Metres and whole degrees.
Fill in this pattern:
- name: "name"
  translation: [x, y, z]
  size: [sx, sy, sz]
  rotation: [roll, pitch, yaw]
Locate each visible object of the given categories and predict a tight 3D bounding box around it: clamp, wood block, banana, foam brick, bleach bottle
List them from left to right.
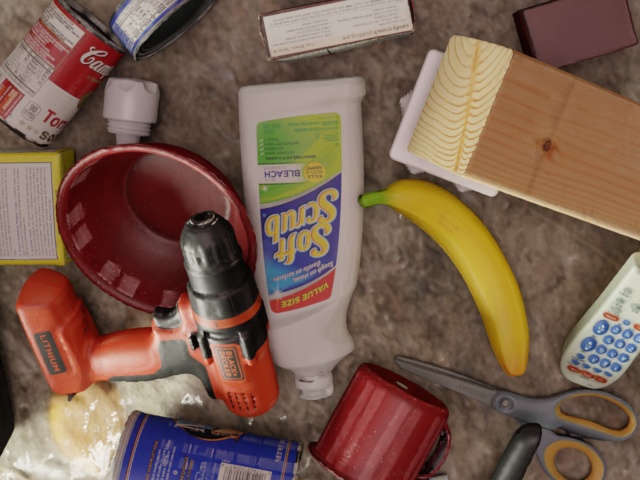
- name: "bleach bottle"
  translation: [-0.006, 0.001, 0.840]
  size: [0.102, 0.068, 0.251]
  rotation: [-4, 99, 6]
- name: "banana"
  translation: [0.112, 0.018, 0.841]
  size: [0.069, 0.037, 0.197]
  rotation: [-45, 101, -12]
- name: "clamp"
  translation: [0.140, 0.222, 0.864]
  size: [0.171, 0.039, 0.120]
  rotation: [-29, 102, 10]
- name: "wood block"
  translation: [0.182, -0.066, 0.767]
  size: [0.205, 0.090, 0.091]
  rotation: [17, 99, -25]
- name: "foam brick"
  translation: [0.193, -0.161, 0.811]
  size: [0.078, 0.053, 0.051]
  rotation: [-16, 96, 5]

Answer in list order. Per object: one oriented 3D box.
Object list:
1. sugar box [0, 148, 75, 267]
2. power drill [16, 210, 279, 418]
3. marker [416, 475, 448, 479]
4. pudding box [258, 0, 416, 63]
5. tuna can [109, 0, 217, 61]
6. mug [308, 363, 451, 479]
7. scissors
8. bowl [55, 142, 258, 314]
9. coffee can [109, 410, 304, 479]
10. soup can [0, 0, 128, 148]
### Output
- name: "sugar box"
  translation: [-0.287, -0.027, 0.861]
  size: [0.176, 0.048, 0.093]
  rotation: [1, 100, 6]
- name: "power drill"
  translation: [-0.132, 0.059, 0.816]
  size: [0.188, 0.057, 0.184]
  rotation: [0, 124, 17]
- name: "marker"
  translation: [0.047, 0.212, 0.886]
  size: [0.121, 0.020, 0.020]
  rotation: [-9, 97, 4]
- name: "pudding box"
  translation: [0.015, -0.162, 0.803]
  size: [0.113, 0.090, 0.039]
  rotation: [-12, 97, 5]
- name: "tuna can"
  translation: [-0.118, -0.176, 0.811]
  size: [0.086, 0.086, 0.034]
  rotation: [-40, 92, 7]
- name: "mug"
  translation: [0.059, 0.155, 0.849]
  size: [0.117, 0.093, 0.081]
  rotation: [26, 94, -29]
- name: "scissors"
  translation: [0.156, 0.152, 0.873]
  size: [0.202, 0.016, 0.096]
  rotation: [6, 98, 3]
- name: "bowl"
  translation: [-0.120, -0.018, 0.828]
  size: [0.162, 0.055, 0.162]
  rotation: [8, 127, 10]
- name: "coffee can"
  translation: [-0.090, 0.199, 0.849]
  size: [0.140, 0.103, 0.103]
  rotation: [10, 98, 1]
- name: "soup can"
  translation: [-0.207, -0.131, 0.830]
  size: [0.068, 0.068, 0.102]
  rotation: [41, 98, -3]
